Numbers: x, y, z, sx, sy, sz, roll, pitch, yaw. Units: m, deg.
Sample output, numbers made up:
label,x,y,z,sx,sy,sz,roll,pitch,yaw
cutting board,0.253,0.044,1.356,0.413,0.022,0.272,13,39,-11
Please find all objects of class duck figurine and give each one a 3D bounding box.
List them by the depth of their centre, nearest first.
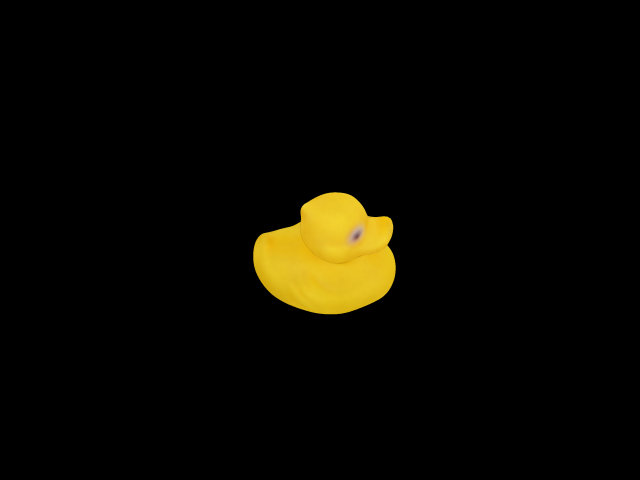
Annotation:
label,x,y,z,sx,sy,sz,roll,pitch,yaw
duck figurine,0.004,0.001,0.400,0.104,0.086,0.077,3,56,2
